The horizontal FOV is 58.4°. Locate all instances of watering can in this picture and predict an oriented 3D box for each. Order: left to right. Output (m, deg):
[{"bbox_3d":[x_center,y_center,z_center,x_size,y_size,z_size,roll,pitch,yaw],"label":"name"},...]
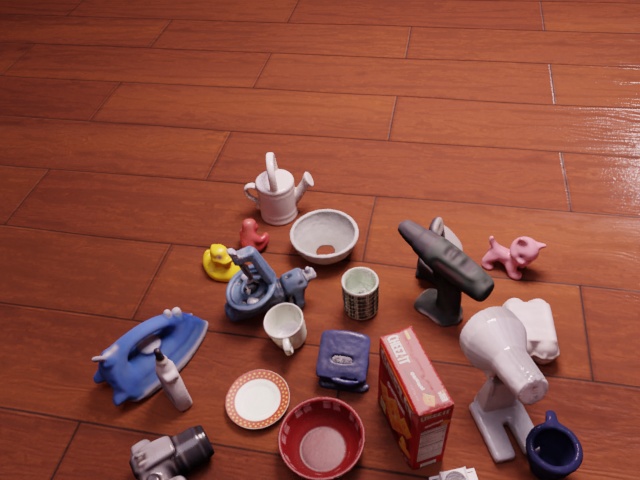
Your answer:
[{"bbox_3d":[-0.107,-0.141,1.473,0.173,0.194,0.100,-19,47,-13],"label":"watering can"}]

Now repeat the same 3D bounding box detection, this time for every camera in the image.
[{"bbox_3d":[-0.258,0.402,1.028,0.137,0.101,0.142,-27,50,-19],"label":"camera"}]

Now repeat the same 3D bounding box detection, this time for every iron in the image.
[{"bbox_3d":[-0.349,0.213,1.189,0.118,0.142,0.259,32,57,31],"label":"iron"}]

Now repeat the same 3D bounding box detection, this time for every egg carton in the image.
[{"bbox_3d":[0.434,0.188,1.196,0.107,0.069,0.150,1,46,6],"label":"egg carton"}]

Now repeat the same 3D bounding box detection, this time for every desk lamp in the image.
[{"bbox_3d":[0.338,0.256,1.037,0.118,0.214,0.203,-13,46,-7],"label":"desk lamp"}]

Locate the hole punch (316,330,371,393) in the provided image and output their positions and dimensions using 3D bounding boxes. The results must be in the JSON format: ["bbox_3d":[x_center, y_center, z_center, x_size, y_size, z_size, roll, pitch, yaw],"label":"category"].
[{"bbox_3d":[0.050,0.245,1.159,0.108,0.091,0.101,5,47,10],"label":"hole punch"}]

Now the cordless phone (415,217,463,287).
[{"bbox_3d":[0.278,0.002,1.308,0.094,0.185,0.148,13,49,17],"label":"cordless phone"}]

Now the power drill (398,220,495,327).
[{"bbox_3d":[0.255,0.080,1.218,0.228,0.209,0.076,32,56,30],"label":"power drill"}]

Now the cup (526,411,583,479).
[{"bbox_3d":[0.401,0.370,1.005,0.091,0.095,0.118,4,47,9],"label":"cup"}]

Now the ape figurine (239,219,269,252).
[{"bbox_3d":[-0.170,-0.015,1.428,0.077,0.092,0.076,28,54,28],"label":"ape figurine"}]

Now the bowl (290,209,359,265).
[{"bbox_3d":[0.013,0.005,1.405,0.167,0.075,0.167,-2,46,3],"label":"bowl"}]

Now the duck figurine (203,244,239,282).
[{"bbox_3d":[-0.243,0.044,1.382,0.104,0.086,0.078,28,55,28],"label":"duck figurine"}]

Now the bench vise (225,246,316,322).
[{"bbox_3d":[-0.121,0.075,1.248,0.208,0.220,0.121,-28,50,-20],"label":"bench vise"}]

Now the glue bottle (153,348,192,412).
[{"bbox_3d":[-0.294,0.263,1.114,0.037,0.173,0.078,-33,52,-24],"label":"glue bottle"}]

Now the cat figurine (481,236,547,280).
[{"bbox_3d":[0.446,0.025,1.318,0.127,0.118,0.067,19,51,22],"label":"cat figurine"}]
